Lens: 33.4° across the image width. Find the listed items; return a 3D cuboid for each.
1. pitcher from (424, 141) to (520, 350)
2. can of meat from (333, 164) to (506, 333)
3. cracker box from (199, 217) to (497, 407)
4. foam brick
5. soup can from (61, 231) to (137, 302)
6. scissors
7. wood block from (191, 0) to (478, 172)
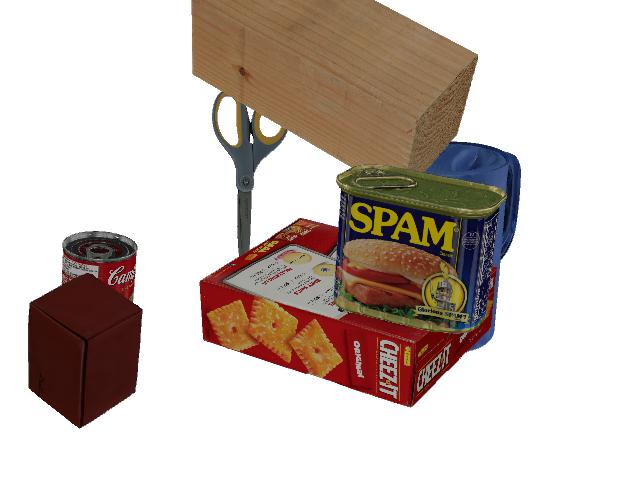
[{"bbox_3d":[0.168,0.006,1.299,0.149,0.243,0.145,1,23,9],"label":"pitcher"},{"bbox_3d":[0.058,0.005,0.665,0.102,0.084,0.057,13,22,23],"label":"can of meat"},{"bbox_3d":[0.026,0.058,0.951,0.214,0.072,0.163,15,29,29],"label":"cracker box"},{"bbox_3d":[-0.155,0.071,0.697,0.053,0.078,0.051,31,40,25],"label":"foam brick"},{"bbox_3d":[-0.208,0.051,0.995,0.068,0.102,0.068,7,21,-3],"label":"soup can"},{"bbox_3d":[-0.068,-0.075,1.193,0.096,0.202,0.016,-13,-5,-16],"label":"scissors"},{"bbox_3d":[0.007,-0.137,0.836,0.206,0.090,0.091,32,-34,17],"label":"wood block"}]
